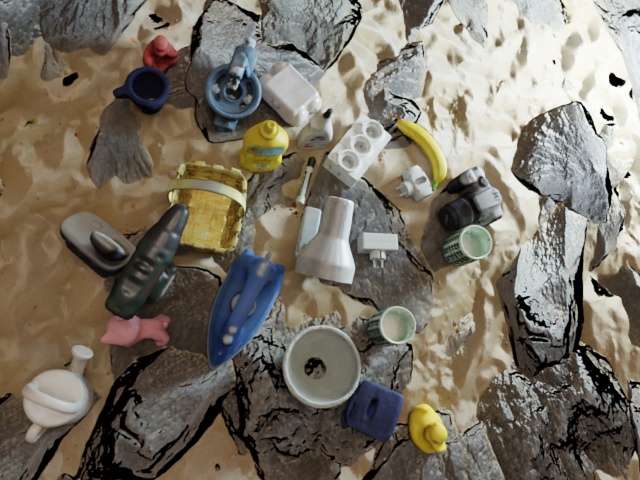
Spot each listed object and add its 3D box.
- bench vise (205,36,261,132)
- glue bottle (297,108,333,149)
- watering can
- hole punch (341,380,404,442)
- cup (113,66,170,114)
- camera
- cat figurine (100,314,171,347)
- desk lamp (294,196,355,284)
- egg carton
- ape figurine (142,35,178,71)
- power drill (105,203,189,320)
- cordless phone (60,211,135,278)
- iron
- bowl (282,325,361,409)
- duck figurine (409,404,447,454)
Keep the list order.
[{"bbox_3d":[-0.187,-0.365,1.239,0.122,0.219,0.207,-1,76,-14],"label":"bench vise"},{"bbox_3d":[0.000,-0.253,1.282,0.078,0.173,0.037,-9,78,-16],"label":"glue bottle"},{"bbox_3d":[-0.466,0.272,1.015,0.101,0.194,0.173,8,74,-12],"label":"watering can"},{"bbox_3d":[0.108,0.357,1.194,0.101,0.091,0.109,27,71,-6],"label":"hole punch"},{"bbox_3d":[-0.384,-0.311,1.241,0.118,0.095,0.091,-17,80,-18],"label":"cup"},{"bbox_3d":[0.352,-0.091,1.368,0.137,0.100,0.143,-24,82,-19],"label":"camera"},{"bbox_3d":[-0.355,0.172,1.110,0.128,0.117,0.067,-3,76,-15],"label":"cat figurine"},{"bbox_3d":[0.011,0.004,1.196,0.118,0.213,0.203,13,73,-10],"label":"desk lamp"},{"bbox_3d":[-0.074,-0.340,1.342,0.150,0.069,0.107,44,70,0],"label":"egg carton"},{"bbox_3d":[-0.357,-0.422,1.279,0.078,0.092,0.076,-1,76,-14],"label":"ape figurine"},{"bbox_3d":[-0.324,0.050,1.102,0.075,0.208,0.230,29,71,-5],"label":"power drill"},{"bbox_3d":[-0.432,-0.006,1.101,0.147,0.185,0.094,37,70,-2],"label":"cordless phone"},{"bbox_3d":[-0.157,0.139,1.156,0.119,0.141,0.258,25,71,-6],"label":"iron"},{"bbox_3d":[-0.003,0.265,1.198,0.168,0.074,0.167,4,75,-13],"label":"bowl"},{"bbox_3d":[0.237,0.403,1.217,0.078,0.086,0.104,-13,79,-17],"label":"duck figurine"}]
